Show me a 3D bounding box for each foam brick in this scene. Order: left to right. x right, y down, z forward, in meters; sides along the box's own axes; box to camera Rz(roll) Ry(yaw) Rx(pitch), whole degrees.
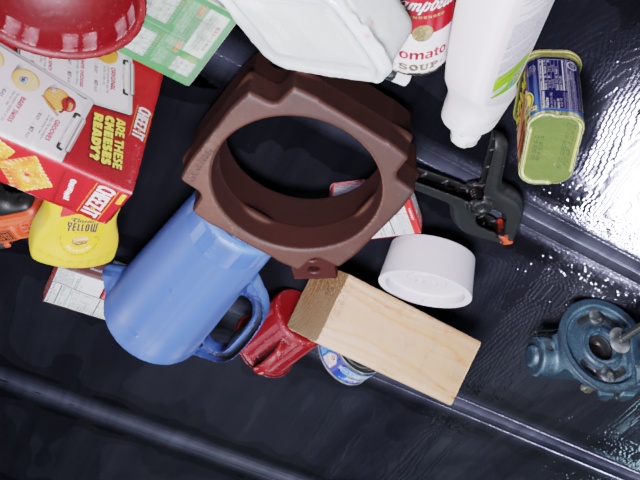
[{"bbox_3d":[-0.008,0.001,1.218,0.053,0.051,0.078,-2,142,9],"label":"foam brick"}]

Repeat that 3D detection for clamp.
[{"bbox_3d":[0.158,-0.047,1.143,0.120,0.039,0.171,-8,140,21],"label":"clamp"}]

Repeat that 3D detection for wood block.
[{"bbox_3d":[0.078,0.114,1.294,0.205,0.090,0.091,28,176,-26],"label":"wood block"}]

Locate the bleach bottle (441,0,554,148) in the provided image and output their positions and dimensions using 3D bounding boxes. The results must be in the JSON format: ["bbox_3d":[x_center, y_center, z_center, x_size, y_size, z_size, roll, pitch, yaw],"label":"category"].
[{"bbox_3d":[0.149,-0.170,0.940,0.068,0.102,0.251,42,149,21],"label":"bleach bottle"}]

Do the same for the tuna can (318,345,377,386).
[{"bbox_3d":[0.040,0.140,1.363,0.086,0.086,0.034,28,135,-26],"label":"tuna can"}]

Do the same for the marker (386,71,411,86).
[{"bbox_3d":[0.031,-0.174,1.012,0.121,0.020,0.020,16,141,-19],"label":"marker"}]

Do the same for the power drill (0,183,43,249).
[{"bbox_3d":[-0.410,-0.057,1.195,0.184,0.057,0.187,-11,142,15],"label":"power drill"}]

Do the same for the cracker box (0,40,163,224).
[{"bbox_3d":[-0.267,-0.130,0.992,0.213,0.164,0.072,25,140,-22],"label":"cracker box"}]

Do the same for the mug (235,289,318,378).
[{"bbox_3d":[-0.051,0.121,1.331,0.093,0.117,0.082,43,128,-10],"label":"mug"}]

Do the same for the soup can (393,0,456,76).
[{"bbox_3d":[0.084,-0.203,0.929,0.068,0.068,0.102,4,143,2],"label":"soup can"}]

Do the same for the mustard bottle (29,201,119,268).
[{"bbox_3d":[-0.253,-0.056,1.153,0.096,0.058,0.192,4,130,-23],"label":"mustard bottle"}]

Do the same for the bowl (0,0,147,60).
[{"bbox_3d":[-0.226,-0.227,0.916,0.162,0.055,0.162,3,149,1],"label":"bowl"}]

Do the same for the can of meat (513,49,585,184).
[{"bbox_3d":[0.217,-0.114,1.011,0.057,0.084,0.102,3,143,4],"label":"can of meat"}]

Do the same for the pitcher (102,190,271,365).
[{"bbox_3d":[-0.133,0.038,1.221,0.149,0.145,0.243,3,146,-36],"label":"pitcher"}]

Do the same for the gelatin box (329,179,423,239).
[{"bbox_3d":[0.062,-0.035,1.179,0.089,0.030,0.073,-6,140,17],"label":"gelatin box"}]

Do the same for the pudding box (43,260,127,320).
[{"bbox_3d":[-0.283,0.058,1.340,0.113,0.039,0.090,21,141,-15],"label":"pudding box"}]
